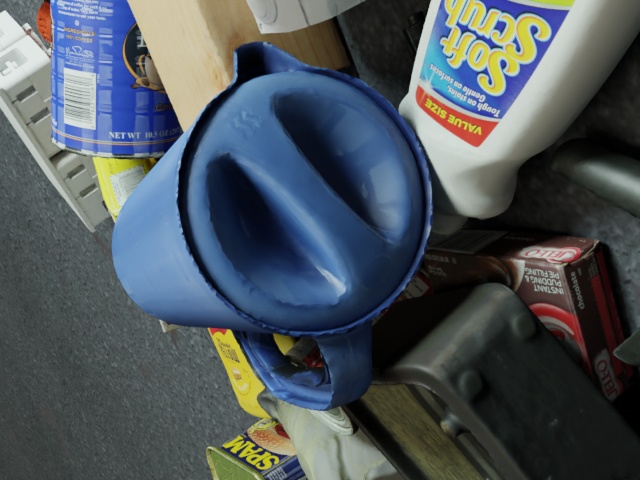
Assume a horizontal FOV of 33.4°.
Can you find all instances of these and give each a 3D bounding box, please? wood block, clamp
[{"bbox_3d":[-0.073,-0.183,0.667,0.091,0.090,0.206,-6,110,59],"label":"wood block"},{"bbox_3d":[0.174,-0.005,0.476,0.120,0.039,0.172,60,148,-6],"label":"clamp"}]

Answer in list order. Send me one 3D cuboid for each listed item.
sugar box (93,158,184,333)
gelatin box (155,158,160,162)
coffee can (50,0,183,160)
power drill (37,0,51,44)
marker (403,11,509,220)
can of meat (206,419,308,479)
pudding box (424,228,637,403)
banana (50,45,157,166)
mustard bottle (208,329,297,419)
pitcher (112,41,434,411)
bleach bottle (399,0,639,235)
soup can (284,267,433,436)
[{"bbox_3d":[-0.146,-0.007,0.918,0.176,0.048,0.093,75,173,-53],"label":"sugar box"},{"bbox_3d":[-0.110,-0.081,0.871,0.089,0.030,0.073,46,147,26],"label":"gelatin box"},{"bbox_3d":[-0.142,-0.139,0.766,0.103,0.102,0.140,27,119,46],"label":"coffee can"},{"bbox_3d":[-0.194,-0.224,0.859,0.185,0.057,0.187,29,137,46],"label":"power drill"},{"bbox_3d":[0.076,-0.070,0.597,0.020,0.020,0.121,-10,106,60],"label":"marker"},{"bbox_3d":[-0.036,0.195,0.929,0.102,0.083,0.057,15,126,53],"label":"can of meat"},{"bbox_3d":[0.116,0.041,0.604,0.114,0.039,0.090,9,123,56],"label":"pudding box"},{"bbox_3d":[-0.192,-0.125,0.958,0.198,0.037,0.070,51,149,19],"label":"banana"},{"bbox_3d":[-0.068,0.051,0.877,0.096,0.058,0.191,10,125,61],"label":"mustard bottle"},{"bbox_3d":[-0.044,0.003,0.616,0.145,0.149,0.243,29,164,-16],"label":"pitcher"},{"bbox_3d":[0.094,-0.087,0.496,0.103,0.068,0.251,49,146,25],"label":"bleach bottle"},{"bbox_3d":[0.031,0.066,0.681,0.068,0.102,0.068,39,158,19],"label":"soup can"}]
